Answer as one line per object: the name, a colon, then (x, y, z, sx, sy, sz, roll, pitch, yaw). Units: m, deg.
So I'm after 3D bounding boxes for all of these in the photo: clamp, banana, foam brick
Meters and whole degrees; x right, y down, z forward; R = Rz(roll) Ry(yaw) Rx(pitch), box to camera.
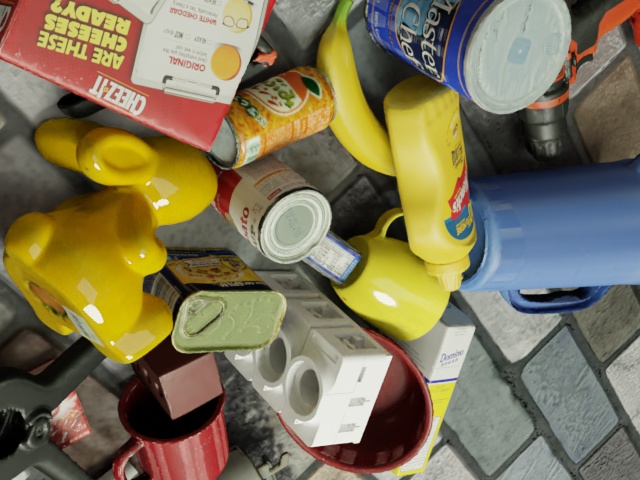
clamp: (-0.224, 0.149, 0.821, 0.209, 0.036, 0.164, -14, 116, -57)
banana: (0.039, -0.110, 0.919, 0.069, 0.037, 0.197, -39, 133, -11)
clamp: (-0.114, -0.136, 0.789, 0.171, 0.039, 0.120, 11, 111, -36)
foam brick: (-0.125, 0.104, 0.906, 0.051, 0.078, 0.053, -26, 130, -23)

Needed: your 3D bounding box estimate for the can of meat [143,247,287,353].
can of meat: (-0.093, 0.047, 0.889, 0.101, 0.084, 0.057, 1, 116, -37)

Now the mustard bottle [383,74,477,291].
mustard bottle: (0.101, -0.043, 0.934, 0.096, 0.058, 0.191, -51, 135, -57)

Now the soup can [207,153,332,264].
soup can: (-0.044, -0.033, 0.861, 0.068, 0.102, 0.068, -18, 127, -26)

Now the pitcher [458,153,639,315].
pitcher: (0.230, -0.002, 1.069, 0.242, 0.145, 0.149, -5, 81, -30)

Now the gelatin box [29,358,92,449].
gelatin box: (-0.242, 0.150, 0.883, 0.089, 0.030, 0.073, -28, 130, -20)

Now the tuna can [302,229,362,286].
tuna can: (-0.006, 0.001, 0.923, 0.034, 0.086, 0.086, -54, 134, 1)

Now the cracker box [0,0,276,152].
cracker box: (-0.109, -0.190, 0.705, 0.164, 0.072, 0.214, 23, 91, -37)

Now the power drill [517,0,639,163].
power drill: (0.264, -0.182, 1.024, 0.187, 0.057, 0.184, -29, 131, -18)

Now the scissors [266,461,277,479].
scissors: (-0.024, 0.301, 1.149, 0.096, 0.016, 0.202, -15, 125, -31)

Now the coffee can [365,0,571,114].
coffee can: (0.117, -0.175, 0.862, 0.102, 0.140, 0.103, -18, 126, -27)

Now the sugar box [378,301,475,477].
sugar box: (0.090, 0.138, 1.075, 0.048, 0.093, 0.176, 2, 117, -38)

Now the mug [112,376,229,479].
mug: (-0.132, 0.174, 0.934, 0.117, 0.093, 0.081, -40, 141, -33)

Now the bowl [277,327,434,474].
bowl: (0.036, 0.142, 1.027, 0.055, 0.162, 0.162, -49, 153, -60)
